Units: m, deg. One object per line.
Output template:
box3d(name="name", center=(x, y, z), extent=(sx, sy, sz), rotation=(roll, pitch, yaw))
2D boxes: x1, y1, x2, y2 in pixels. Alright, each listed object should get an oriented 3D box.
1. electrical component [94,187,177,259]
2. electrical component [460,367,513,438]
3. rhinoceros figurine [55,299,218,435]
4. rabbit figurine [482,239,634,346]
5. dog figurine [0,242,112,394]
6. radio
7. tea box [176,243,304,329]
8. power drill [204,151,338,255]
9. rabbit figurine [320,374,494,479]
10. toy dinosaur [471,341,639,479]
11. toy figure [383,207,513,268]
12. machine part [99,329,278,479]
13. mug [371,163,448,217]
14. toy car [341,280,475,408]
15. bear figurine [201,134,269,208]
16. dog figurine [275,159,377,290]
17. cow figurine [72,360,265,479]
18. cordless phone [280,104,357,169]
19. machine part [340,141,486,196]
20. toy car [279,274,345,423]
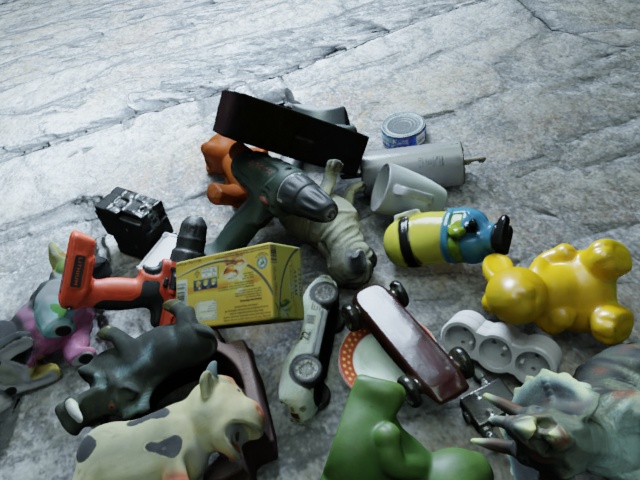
box3d(name="electrical component", center=(-0.312, -0.024, 0.905), extent=(0.134, 0.114, 0.058), rotation=(15, 48, 27))
box3d(name="electrical component", center=(0.197, 0.195, 0.631), extent=(0.063, 0.021, 0.094), rotation=(-24, 46, -8))
box3d(name="rhinoceros figurine", center=(-0.211, 0.152, 0.628), extent=(0.190, 0.073, 0.112), rotation=(-29, 57, -16))
box3d(name="rabbit figurine", center=(0.265, 0.056, 0.650), extent=(0.173, 0.121, 0.162), rotation=(-5, 9, -30))
box3d(name="dog figurine", center=(-0.414, 0.102, 0.820), extent=(0.192, 0.108, 0.219), rotation=(-24, 42, -5))
box3d(name="radio", center=(-0.051, -0.171, 0.861), extent=(0.229, 0.073, 0.131), rotation=(14, 11, -26))
box3d(name="tea box", center=(-0.108, 0.065, 0.709), extent=(0.170, 0.068, 0.098), rotation=(-9, 78, 31))
box3d(name="power drill", center=(-0.091, -0.023, 0.799), extent=(0.232, 0.086, 0.207), rotation=(45, 112, 41))
box3d(name="rabbit figurine", center=(0.094, 0.238, 0.554), extent=(0.170, 0.121, 0.159), rotation=(18, 46, 10))
box3d(name="toy dinosaur", center=(0.322, 0.165, 0.554), extent=(0.405, 0.131, 0.192), rotation=(-16, 18, -39))
box3d(name="toy figure", center=(0.176, -0.002, 0.764), extent=(0.180, 0.082, 0.089), rotation=(4, 41, 36))
box3d(name="machine part", center=(-0.162, 0.223, 0.651), extent=(0.201, 0.087, 0.202), rotation=(-19, 44, -5))
box3d(name="mug", center=(0.146, -0.070, 0.836), extent=(0.107, 0.109, 0.080), rotation=(14, 88, -12))
box3d(name="toy car", center=(0.105, 0.126, 0.668), extent=(0.089, 0.053, 0.202), rotation=(-23, 41, -17))
box3d(name="bear figurine", center=(-0.168, -0.143, 0.973), extent=(0.196, 0.132, 0.120), rotation=(43, 106, 33))
box3d(name="dog figurine", center=(-0.003, -0.004, 0.832), extent=(0.172, 0.121, 0.190), rotation=(-25, 54, 38))
box3d(name="cow figurine", center=(-0.151, 0.206, 0.551), extent=(0.195, 0.085, 0.127), rotation=(-15, 51, 1))
box3d(name="cordless phone", center=(-0.017, -0.158, 1.000), extent=(0.147, 0.088, 0.184), rotation=(8, 60, 20))
box3d(name="machine part", center=(0.154, -0.120, 0.906), extent=(0.243, 0.079, 0.079), rotation=(-5, 46, 9))
box3d(name="toy car", center=(-0.007, 0.136, 0.702), extent=(0.056, 0.073, 0.202), rotation=(1, 47, 15))
